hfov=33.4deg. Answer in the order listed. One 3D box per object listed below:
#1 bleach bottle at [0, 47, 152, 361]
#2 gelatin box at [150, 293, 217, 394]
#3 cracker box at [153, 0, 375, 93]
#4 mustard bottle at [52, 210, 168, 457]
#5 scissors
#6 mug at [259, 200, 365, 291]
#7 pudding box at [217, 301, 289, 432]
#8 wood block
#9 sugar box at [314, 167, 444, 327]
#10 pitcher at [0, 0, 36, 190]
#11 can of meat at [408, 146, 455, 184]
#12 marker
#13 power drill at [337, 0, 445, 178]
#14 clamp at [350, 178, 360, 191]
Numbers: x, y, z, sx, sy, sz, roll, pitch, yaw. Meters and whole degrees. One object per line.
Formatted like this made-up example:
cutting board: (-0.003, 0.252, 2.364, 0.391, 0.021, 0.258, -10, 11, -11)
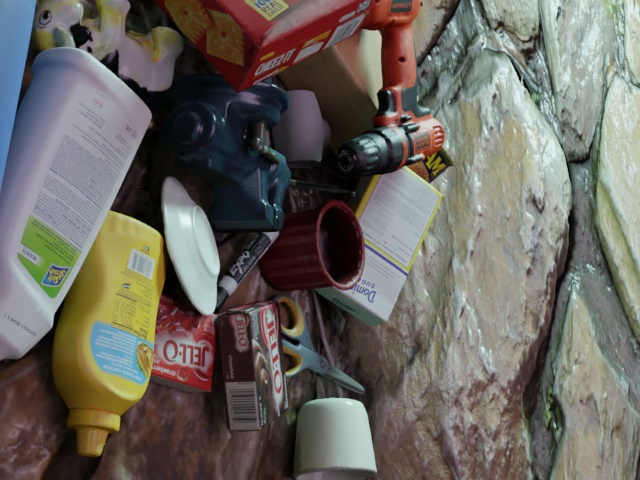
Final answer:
bleach bottle: (-0.216, -0.015, 0.802, 0.102, 0.068, 0.250, 42, 60, -42)
gelatin box: (-0.130, 0.093, 0.956, 0.089, 0.030, 0.073, 29, 60, -50)
cracker box: (-0.075, -0.252, 0.952, 0.163, 0.072, 0.214, -34, 78, -38)
mustard bottle: (-0.173, 0.079, 0.867, 0.096, 0.058, 0.191, 37, 53, -56)
scissors: (-0.006, 0.114, 1.153, 0.201, 0.016, 0.096, 17, 69, -54)
mug: (-0.007, 0.001, 1.116, 0.093, 0.082, 0.117, 54, 42, -35)
pudding box: (-0.063, 0.118, 1.020, 0.090, 0.039, 0.113, -13, 101, -73)
wood block: (0.019, -0.195, 1.194, 0.206, 0.090, 0.090, 52, 44, -38)
sugar box: (0.064, -0.001, 1.202, 0.093, 0.048, 0.176, 35, 68, -17)
pitcher: (-0.263, -0.089, 0.720, 0.149, 0.145, 0.243, 14, 74, -39)
can of meat: (0.102, -0.100, 1.290, 0.102, 0.084, 0.057, 46, 3, -46)
marker: (-0.078, 0.029, 1.044, 0.121, 0.020, 0.020, -53, 127, -35)
power drill: (0.065, -0.164, 1.127, 0.184, 0.057, 0.188, -23, 109, -55)
clamp: (0.061, 0.004, 1.261, 0.120, 0.039, 0.171, 44, 41, -34)
